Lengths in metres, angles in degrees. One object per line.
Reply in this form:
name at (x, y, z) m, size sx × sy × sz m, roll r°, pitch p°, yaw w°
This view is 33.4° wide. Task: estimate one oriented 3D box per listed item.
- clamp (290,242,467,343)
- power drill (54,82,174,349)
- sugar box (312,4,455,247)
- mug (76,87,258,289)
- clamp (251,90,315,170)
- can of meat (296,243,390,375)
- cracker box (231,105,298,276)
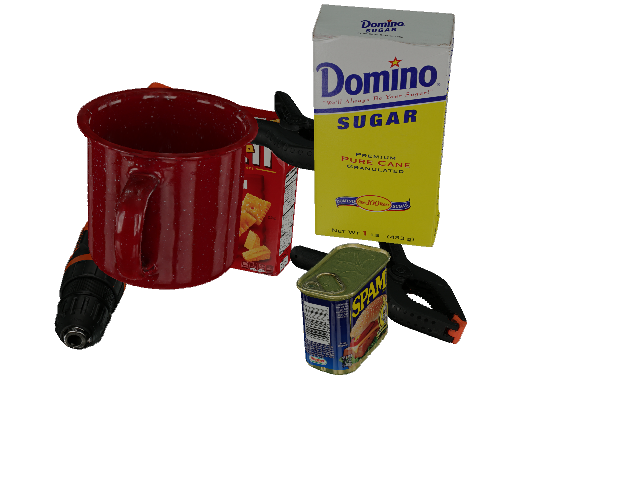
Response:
clamp at (0.077, 0.047, 1.228) m, size 0.164 × 0.036 × 0.210 m, roll -18°, pitch 49°, yaw -37°
power drill at (-0.158, -0.022, 0.872) m, size 0.057 × 0.188 × 0.184 m, roll 25°, pitch 31°, yaw -17°
sugar box at (0.042, -0.077, 0.755) m, size 0.093 × 0.176 × 0.048 m, roll 5°, pitch 44°, yaw 8°
mug at (-0.083, -0.022, 0.558) m, size 0.093 × 0.081 × 0.117 m, roll 8°, pitch 28°, yaw 2°
clamp at (-0.039, -0.106, 1.081) m, size 0.120 × 0.039 × 0.172 m, roll -22°, pitch 37°, yaw -30°
can of meat at (0.024, 0.063, 0.978) m, size 0.058 × 0.084 × 0.101 m, roll 11°, pitch 29°, yaw 27°
cracker box at (-0.118, -0.070, 1.430) m, size 0.164 × 0.214 × 0.072 m, roll 12°, pitch 26°, yaw 13°
